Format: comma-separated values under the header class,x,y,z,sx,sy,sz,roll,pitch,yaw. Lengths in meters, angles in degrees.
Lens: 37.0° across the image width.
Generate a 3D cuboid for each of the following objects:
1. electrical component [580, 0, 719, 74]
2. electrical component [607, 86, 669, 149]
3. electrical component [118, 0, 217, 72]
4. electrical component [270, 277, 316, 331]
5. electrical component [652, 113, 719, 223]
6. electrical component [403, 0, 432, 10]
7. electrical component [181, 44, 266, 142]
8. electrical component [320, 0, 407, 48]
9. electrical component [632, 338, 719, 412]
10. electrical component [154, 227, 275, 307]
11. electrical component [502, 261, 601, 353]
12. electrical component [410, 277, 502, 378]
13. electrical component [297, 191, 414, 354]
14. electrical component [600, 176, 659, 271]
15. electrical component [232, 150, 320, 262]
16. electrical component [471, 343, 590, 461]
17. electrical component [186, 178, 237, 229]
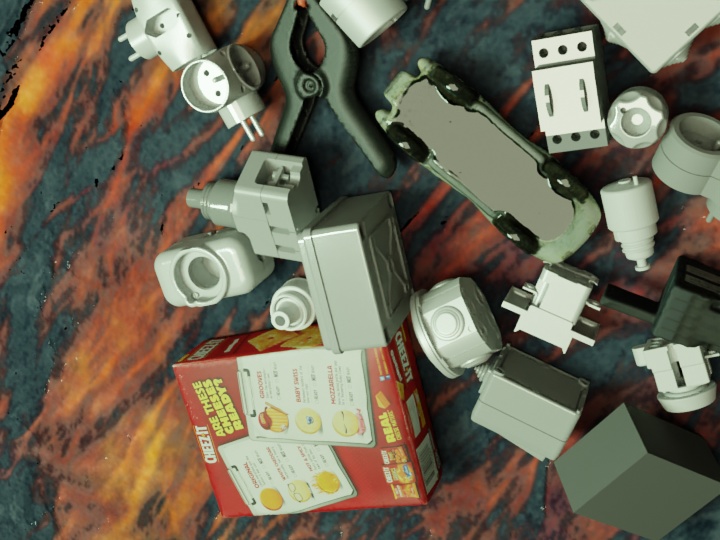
class,x,y,z,sx,sy,sz,roll,pitch,yaw
electrical component,0.218,-0.204,0.784,0.099,0.048,0.100,46,117,-1
electrical component,0.211,-0.117,0.811,0.043,0.062,0.043,7,111,17
electrical component,-0.174,-0.207,0.926,0.079,0.043,0.077,-23,100,25
electrical component,-0.060,0.034,0.964,0.043,0.062,0.043,7,111,17
electrical component,0.287,-0.058,0.813,0.138,0.052,0.073,25,137,10
electrical component,0.052,-0.239,0.832,0.066,0.047,0.076,24,129,10
electrical component,-0.105,-0.145,0.905,0.044,0.077,0.079,-25,100,25
electrical component,0.004,-0.209,0.847,0.055,0.055,0.047,-37,95,27
electrical component,0.262,0.083,0.877,0.066,0.048,0.055,-15,96,24
electrical component,-0.134,-0.003,0.978,0.095,0.059,0.053,-11,105,23
electrical component,0.164,0.027,0.893,0.081,0.042,0.063,23,112,9
electrical component,0.081,0.047,0.910,0.051,0.080,0.080,-27,99,20
electrical component,0.000,0.000,0.904,0.056,0.108,0.108,-8,106,19
electrical component,0.217,-0.038,0.851,0.040,0.040,0.078,-9,106,22
electrical component,-0.073,-0.055,0.922,0.056,0.050,0.089,10,146,16
electrical component,0.139,0.112,0.922,0.096,0.061,0.061,26,116,9
electrical component,-0.124,-0.061,0.962,0.062,0.043,0.043,9,112,18
